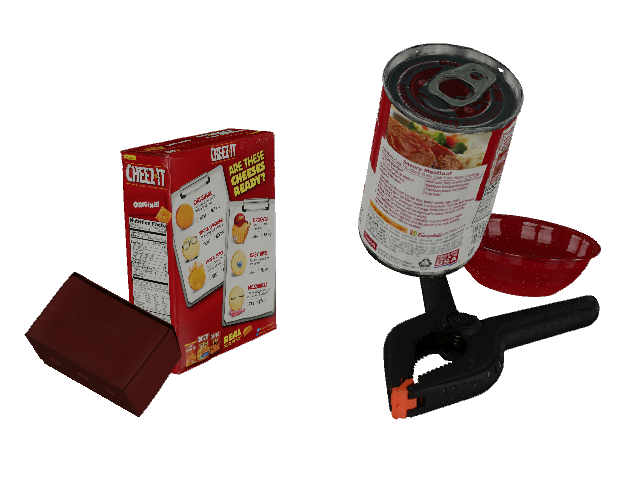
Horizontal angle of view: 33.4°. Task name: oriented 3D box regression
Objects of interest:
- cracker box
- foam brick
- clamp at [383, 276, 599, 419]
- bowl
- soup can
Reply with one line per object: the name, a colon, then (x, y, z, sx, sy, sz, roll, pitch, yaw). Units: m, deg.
cracker box: (-0.117, 0.005, 1.062, 0.072, 0.214, 0.163, 8, 17, 33)
foam brick: (-0.135, 0.067, 0.677, 0.078, 0.051, 0.053, 26, -25, 15)
clamp: (0.106, 0.072, 0.862, 0.165, 0.036, 0.209, 22, 38, 34)
bowl: (0.210, 0.019, 1.130, 0.162, 0.055, 0.162, 6, 17, -2)
soup can: (0.058, -0.039, 0.543, 0.068, 0.068, 0.102, 4, -45, -4)
